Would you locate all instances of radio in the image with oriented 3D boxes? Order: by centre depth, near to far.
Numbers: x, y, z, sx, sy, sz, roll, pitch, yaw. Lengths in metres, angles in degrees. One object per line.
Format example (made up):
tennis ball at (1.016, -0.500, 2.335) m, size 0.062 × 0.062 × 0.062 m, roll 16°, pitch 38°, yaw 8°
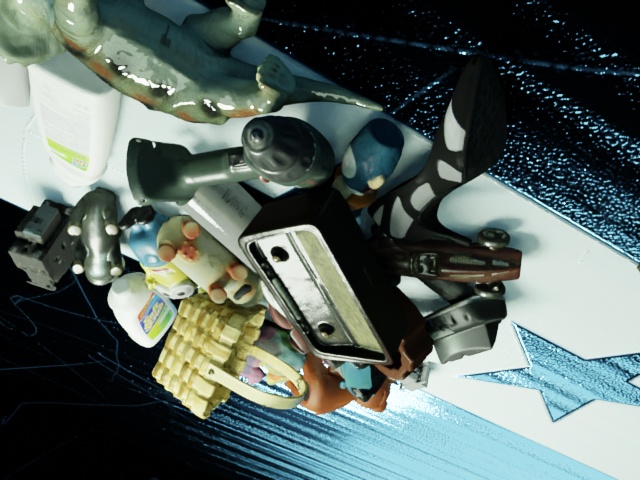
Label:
radio at (0.007, 0.053, 0.665) m, size 0.131 × 0.073 × 0.229 m, roll -6°, pitch 125°, yaw 36°

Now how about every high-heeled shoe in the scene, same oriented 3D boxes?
high-heeled shoe at (0.113, -0.091, 0.583) m, size 0.145 × 0.086 × 0.248 m, roll 28°, pitch 138°, yaw 34°

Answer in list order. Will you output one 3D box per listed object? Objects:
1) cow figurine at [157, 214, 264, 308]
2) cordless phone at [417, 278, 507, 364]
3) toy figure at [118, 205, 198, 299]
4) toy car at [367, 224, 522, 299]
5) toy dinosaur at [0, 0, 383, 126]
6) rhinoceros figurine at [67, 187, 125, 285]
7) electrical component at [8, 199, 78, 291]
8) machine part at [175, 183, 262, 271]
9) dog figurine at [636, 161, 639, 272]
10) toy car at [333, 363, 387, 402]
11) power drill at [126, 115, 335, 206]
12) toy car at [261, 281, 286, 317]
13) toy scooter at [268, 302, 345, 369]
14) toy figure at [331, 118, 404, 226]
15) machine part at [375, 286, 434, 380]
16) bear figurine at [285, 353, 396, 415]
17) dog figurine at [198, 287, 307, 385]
cow figurine at (-0.160, 0.037, 0.807) m, size 0.194 × 0.085 × 0.127 m, roll 44°, pitch 178°, yaw -29°
cordless phone at (0.165, 0.089, 0.794) m, size 0.184 × 0.089 × 0.146 m, roll 39°, pitch 142°, yaw -11°
toy figure at (-0.244, 0.019, 0.854) m, size 0.082 × 0.089 × 0.179 m, roll 12°, pitch 139°, yaw 34°
toy car at (0.153, 0.027, 0.695) m, size 0.202 × 0.053 × 0.089 m, roll 6°, pitch 113°, yaw 18°
toy dinosaur at (-0.150, -0.181, 0.519) m, size 0.404 × 0.131 × 0.192 m, roll 29°, pitch 158°, yaw -25°
rhinoceros figurine at (-0.355, 0.004, 0.859) m, size 0.073 × 0.112 × 0.190 m, roll -4°, pitch 135°, yaw -18°
electrical component at (-0.449, 0.003, 0.888) m, size 0.058 × 0.115 × 0.134 m, roll 16°, pitch 147°, yaw -2°
machine part at (-0.116, -0.030, 0.734) m, size 0.079 × 0.079 × 0.243 m, roll -13°, pitch 134°, yaw 36°
dog figurine at (0.398, -0.036, 0.504) m, size 0.172 × 0.121 × 0.190 m, roll -19°, pitch 122°, yaw -6°
toy car at (0.066, 0.207, 0.963) m, size 0.103 × 0.109 × 0.161 m, roll 18°, pitch 140°, yaw 31°
power drill at (-0.092, -0.083, 0.551) m, size 0.207 × 0.086 × 0.232 m, roll -10°, pitch 180°, yaw 20°
toy car at (-0.010, 0.115, 0.800) m, size 0.201 × 0.056 × 0.074 m, roll 43°, pitch 165°, yaw -31°
toy scooter at (-0.033, 0.140, 0.921) m, size 0.183 × 0.075 × 0.135 m, roll 54°, pitch 163°, yaw -13°
toy figure at (0.046, -0.073, 0.617) m, size 0.058 × 0.064 × 0.154 m, roll 24°, pitch 143°, yaw -5°
machine part at (0.093, 0.124, 0.807) m, size 0.179 × 0.056 × 0.179 m, roll 44°, pitch 156°, yaw 26°
bear figurine at (0.049, 0.281, 1.081) m, size 0.196 × 0.132 × 0.120 m, roll 2°, pitch 116°, yaw -29°
dog figurine at (-0.149, 0.175, 1.007) m, size 0.192 × 0.108 × 0.219 m, roll -17°, pitch 130°, yaw 40°
